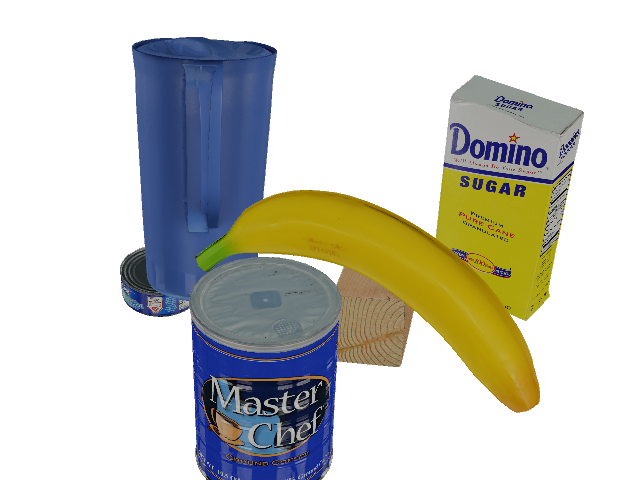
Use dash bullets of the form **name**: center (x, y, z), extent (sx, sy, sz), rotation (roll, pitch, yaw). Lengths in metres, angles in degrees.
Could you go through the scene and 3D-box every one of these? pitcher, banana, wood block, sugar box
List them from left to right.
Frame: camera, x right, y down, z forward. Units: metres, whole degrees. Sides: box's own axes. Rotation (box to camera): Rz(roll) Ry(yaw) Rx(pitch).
- **pitcher**: center (-0.112, -0.066, 1.009), extent (0.145, 0.243, 0.148), rotation (17, 24, 38)
- **wood block**: center (0.073, 0.075, 1.373), extent (0.091, 0.090, 0.206), rotation (4, 21, 9)
- **banana**: center (0.034, 0.021, 0.568), extent (0.198, 0.070, 0.037), rotation (24, 15, 10)
- **sugar box**: center (0.140, -0.031, 0.826), extent (0.093, 0.176, 0.048), rotation (24, 45, 28)

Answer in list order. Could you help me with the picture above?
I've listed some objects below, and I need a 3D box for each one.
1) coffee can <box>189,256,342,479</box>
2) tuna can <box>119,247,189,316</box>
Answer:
- **coffee can**: center (-0.039, 0.097, 0.753), extent (0.103, 0.140, 0.103), rotation (2, 32, -1)
- **tuna can**: center (-0.170, 0.043, 1.139), extent (0.086, 0.034, 0.086), rotation (3, 36, -2)
